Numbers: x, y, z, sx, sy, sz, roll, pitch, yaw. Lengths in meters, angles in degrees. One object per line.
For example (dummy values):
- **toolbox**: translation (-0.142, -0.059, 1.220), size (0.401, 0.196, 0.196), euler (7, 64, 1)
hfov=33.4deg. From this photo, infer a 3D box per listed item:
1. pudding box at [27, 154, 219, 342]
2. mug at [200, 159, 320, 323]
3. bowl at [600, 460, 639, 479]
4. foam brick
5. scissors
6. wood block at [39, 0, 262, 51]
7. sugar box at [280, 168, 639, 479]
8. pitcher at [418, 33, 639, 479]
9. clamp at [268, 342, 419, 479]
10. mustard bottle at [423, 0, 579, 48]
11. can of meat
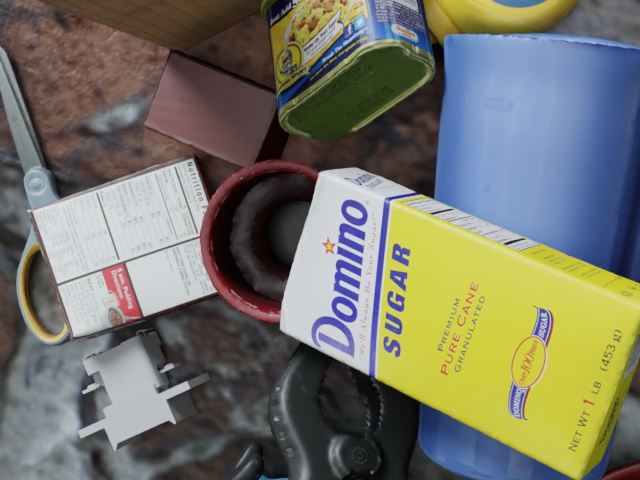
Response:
- **pudding box**: translation (-0.115, 0.006, 0.672), size (0.113, 0.039, 0.090), euler (-19, 88, -6)
- **mug**: translation (-0.004, 0.001, 0.638), size (0.117, 0.081, 0.093), euler (8, 94, 11)
- **bowl**: translation (0.206, 0.199, 0.618), size (0.162, 0.055, 0.162), euler (1, 93, 12)
- **foam brick**: translation (-0.060, -0.078, 0.660), size (0.078, 0.053, 0.051), euler (23, 97, 9)
- **scissors**: translation (-0.166, -0.030, 0.704), size (0.096, 0.016, 0.202), euler (-2, 93, 10)
- **wood block**: translation (-0.093, -0.172, 0.584), size (0.090, 0.206, 0.091), euler (-26, 88, 12)
- **sugar box**: translation (0.068, 0.036, 0.530), size (0.176, 0.048, 0.093), euler (23, 107, 24)
- **pitcher**: translation (0.127, 0.011, 0.584), size (0.145, 0.149, 0.243), euler (7, 97, 5)
- **clamp**: translation (0.026, 0.137, 0.622), size (0.164, 0.036, 0.210), euler (14, 59, -18)
- **mustard bottle**: translation (0.120, -0.173, 0.615), size (0.192, 0.058, 0.096), euler (-38, 79, 12)
- **can of meat**: translation (0.015, -0.115, 0.606), size (0.102, 0.057, 0.084), euler (-32, 55, 42)
